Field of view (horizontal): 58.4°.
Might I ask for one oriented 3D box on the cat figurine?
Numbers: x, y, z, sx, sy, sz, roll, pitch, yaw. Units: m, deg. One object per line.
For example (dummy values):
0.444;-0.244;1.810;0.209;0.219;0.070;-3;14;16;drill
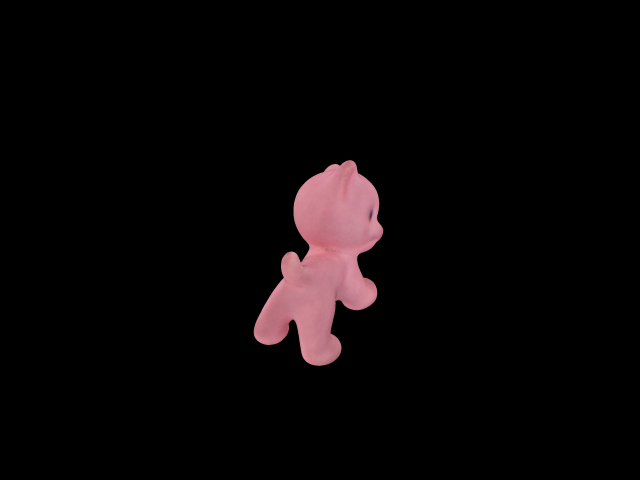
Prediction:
0.004;0.001;0.400;0.067;0.118;0.128;14;36;20;cat figurine
